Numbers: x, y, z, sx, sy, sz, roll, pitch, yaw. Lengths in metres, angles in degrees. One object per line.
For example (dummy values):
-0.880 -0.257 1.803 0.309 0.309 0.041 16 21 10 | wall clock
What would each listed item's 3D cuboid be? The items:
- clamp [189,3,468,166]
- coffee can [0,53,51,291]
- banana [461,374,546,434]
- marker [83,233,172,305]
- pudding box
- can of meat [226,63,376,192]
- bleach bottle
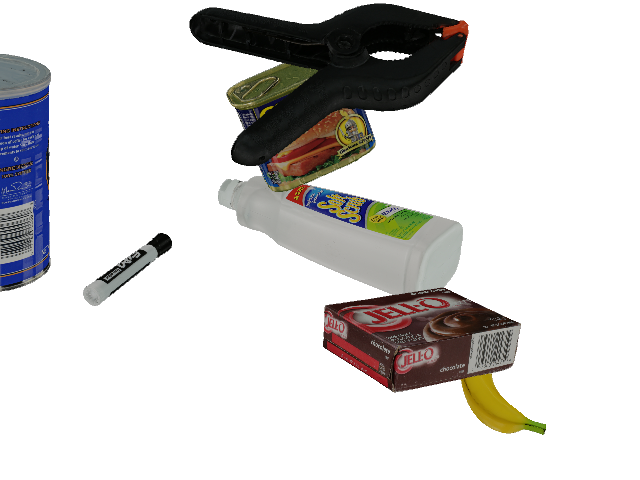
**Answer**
0.010 -0.099 0.646 0.171 0.120 0.039 -6 -28 -5 | clamp
-0.236 -0.048 0.725 0.103 0.140 0.103 5 22 -2 | coffee can
0.202 0.176 1.272 0.069 0.037 0.198 9 24 -15 | banana
-0.172 0.024 0.973 0.020 0.020 0.121 0 24 28 | marker
0.071 0.068 0.765 0.113 0.039 0.090 -4 18 -32 | pudding box
-0.013 -0.098 0.864 0.102 0.084 0.057 -24 28 -4 | can of meat
0.006 -0.012 1.044 0.251 0.068 0.102 18 29 25 | bleach bottle
